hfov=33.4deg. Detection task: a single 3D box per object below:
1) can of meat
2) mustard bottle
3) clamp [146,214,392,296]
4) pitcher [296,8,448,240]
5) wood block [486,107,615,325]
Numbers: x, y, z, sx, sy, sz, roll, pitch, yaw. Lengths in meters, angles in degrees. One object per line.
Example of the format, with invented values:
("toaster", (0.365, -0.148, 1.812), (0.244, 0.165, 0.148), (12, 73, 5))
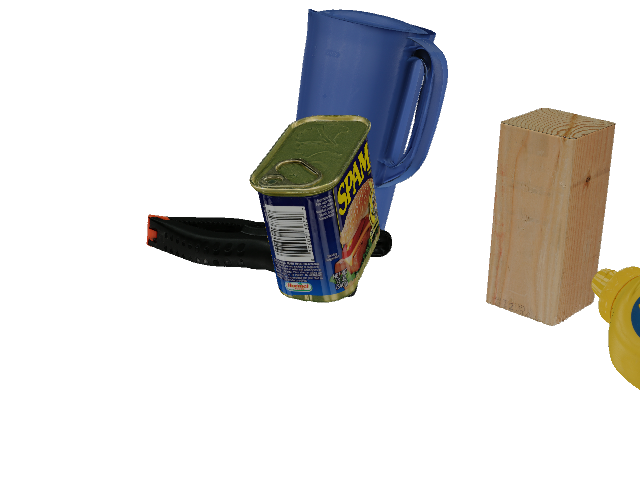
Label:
("can of meat", (0.001, -0.021, 0.683), (0.057, 0.084, 0.102), (2, 32, 20))
("mustard bottle", (0.230, 0.066, 0.632), (0.096, 0.058, 0.192), (-20, 32, -20))
("clamp", (-0.049, 0.007, 0.893), (0.210, 0.036, 0.164), (6, 12, 6))
("pitcher", (0.040, -0.113, 1.112), (0.145, 0.243, 0.149), (9, 16, -2))
("wood block", (0.245, -0.027, 1.144), (0.090, 0.206, 0.090), (20, 28, 38))
